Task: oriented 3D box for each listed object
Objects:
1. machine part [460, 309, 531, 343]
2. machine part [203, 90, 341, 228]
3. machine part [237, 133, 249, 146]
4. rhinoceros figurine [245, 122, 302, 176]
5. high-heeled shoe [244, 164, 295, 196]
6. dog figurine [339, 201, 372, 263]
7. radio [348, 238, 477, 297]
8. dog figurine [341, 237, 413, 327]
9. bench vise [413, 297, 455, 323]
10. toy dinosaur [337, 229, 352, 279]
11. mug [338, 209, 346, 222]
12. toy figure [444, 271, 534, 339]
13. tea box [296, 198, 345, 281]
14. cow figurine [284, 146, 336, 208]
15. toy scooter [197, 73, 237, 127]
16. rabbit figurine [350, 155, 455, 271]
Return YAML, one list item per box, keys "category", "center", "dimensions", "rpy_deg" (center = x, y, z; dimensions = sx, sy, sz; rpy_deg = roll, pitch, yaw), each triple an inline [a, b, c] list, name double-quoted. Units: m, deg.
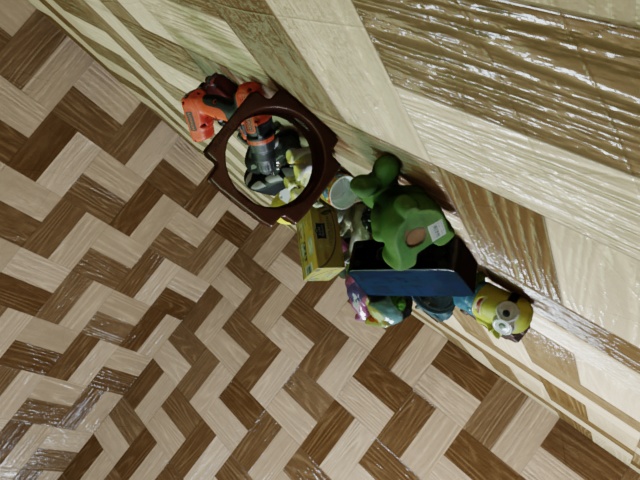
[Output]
- category: "machine part"
  center: [0.398, 0.171, 1.253]
  dimensions: [0.179, 0.056, 0.179]
  rpy_deg: [36, 175, 4]
- category: "machine part"
  center: [-0.084, -0.138, 0.933]
  dimensions: [0.201, 0.201, 0.087]
  rpy_deg: [39, 174, -15]
- category: "machine part"
  center: [-0.167, -0.263, 1.216]
  dimensions: [0.039, 0.084, 0.139]
  rpy_deg: [14, -164, -28]
- category: "rhinoceros figurine"
  center: [-0.101, -0.187, 1.134]
  dimensions: [0.073, 0.112, 0.190]
  rpy_deg: [45, 153, -24]
- category: "high-heeled shoe"
  center: [-0.090, -0.162, 1.224]
  dimensions: [0.086, 0.145, 0.249]
  rpy_deg: [15, -163, -45]
- category: "dog figurine"
  center: [0.113, -0.055, 1.129]
  dimensions: [0.190, 0.121, 0.172]
  rpy_deg: [112, 150, -51]
- category: "radio"
  center: [0.176, 0.054, 1.044]
  dimensions: [0.230, 0.073, 0.131]
  rpy_deg: [-4, 150, 29]
- category: "dog figurine"
  center: [0.107, 0.076, 1.213]
  dimensions: [0.192, 0.108, 0.219]
  rpy_deg: [0, 113, 66]
- category: "bench vise"
  center: [0.239, 0.081, 1.221]
  dimensions: [0.224, 0.129, 0.240]
  rpy_deg: [52, 153, 10]
- category: "toy dinosaur"
  center: [0.077, 0.052, 1.529]
  dimensions: [0.192, 0.131, 0.404]
  rpy_deg: [59, -165, 13]
- category: "mug"
  center: [0.038, -0.071, 1.340]
  dimensions: [0.081, 0.109, 0.107]
  rpy_deg: [30, -175, 31]
- category: "toy figure"
  center: [0.329, 0.117, 1.056]
  dimensions: [0.180, 0.089, 0.082]
  rpy_deg: [30, 141, 43]
- category: "tea box"
  center: [-0.002, -0.004, 1.175]
  dimensions: [0.068, 0.169, 0.098]
  rpy_deg: [1, 160, -22]
- category: "cow figurine"
  center: [-0.020, -0.116, 1.080]
  dimensions: [0.167, 0.098, 0.068]
  rpy_deg: [100, 149, -54]
- category: "toy scooter"
  center: [-0.208, -0.296, 1.130]
  dimensions: [0.135, 0.075, 0.184]
  rpy_deg: [42, 171, -39]
- category: "rabbit figurine"
  center: [0.108, -0.057, 0.867]
  dimensions: [0.159, 0.121, 0.170]
  rpy_deg: [47, -175, -43]
